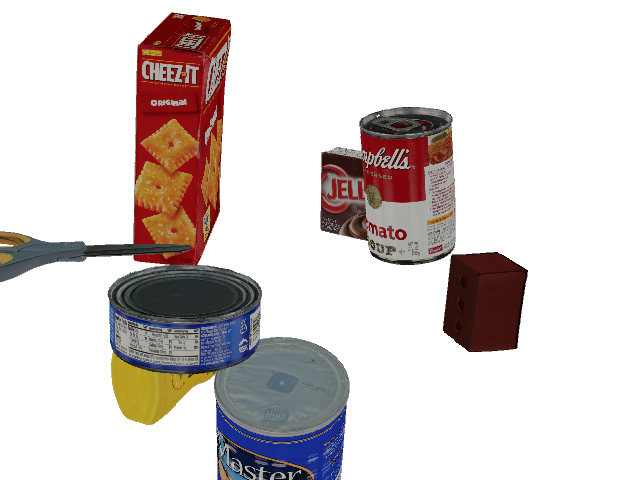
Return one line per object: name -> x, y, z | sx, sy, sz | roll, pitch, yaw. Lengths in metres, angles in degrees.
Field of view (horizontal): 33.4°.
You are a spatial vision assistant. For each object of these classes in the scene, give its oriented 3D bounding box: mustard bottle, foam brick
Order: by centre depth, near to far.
foam brick -> 0.148, 0.055, 0.964 | 0.051, 0.078, 0.053 | -4, 20, -23
mustard bottle -> -0.130, 0.102, 1.075 | 0.058, 0.096, 0.191 | 10, 23, 26

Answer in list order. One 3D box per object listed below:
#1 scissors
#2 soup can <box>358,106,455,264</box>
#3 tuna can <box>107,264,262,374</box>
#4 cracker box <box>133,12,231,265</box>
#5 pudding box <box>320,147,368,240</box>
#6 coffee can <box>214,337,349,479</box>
scissors -> -0.216, 0.016, 0.871 | 0.202, 0.016, 0.096 | 4, 24, 9
soup can -> 0.066, -0.041, 0.794 | 0.068, 0.102, 0.068 | -4, 23, 2
tuna can -> -0.076, 0.043, 0.601 | 0.086, 0.034, 0.086 | 2, 18, -1
cracker box -> -0.136, -0.103, 1.062 | 0.072, 0.214, 0.164 | 6, 23, 1
pudding box -> 0.054, -0.048, 1.150 | 0.114, 0.090, 0.039 | 12, 23, 30
coffee can -> -0.032, 0.162, 0.846 | 0.103, 0.140, 0.103 | 2, 36, -1
